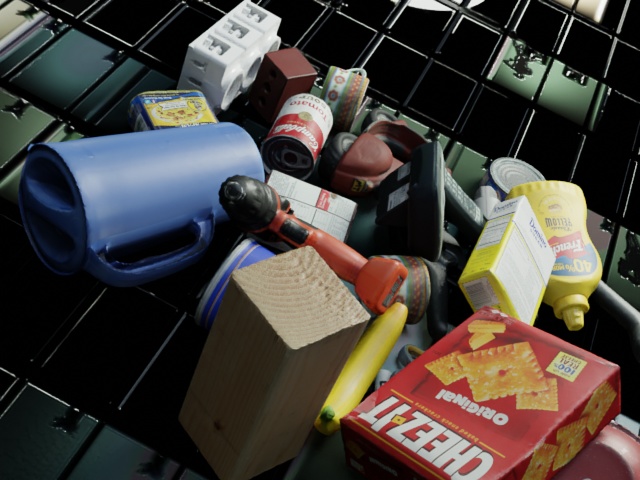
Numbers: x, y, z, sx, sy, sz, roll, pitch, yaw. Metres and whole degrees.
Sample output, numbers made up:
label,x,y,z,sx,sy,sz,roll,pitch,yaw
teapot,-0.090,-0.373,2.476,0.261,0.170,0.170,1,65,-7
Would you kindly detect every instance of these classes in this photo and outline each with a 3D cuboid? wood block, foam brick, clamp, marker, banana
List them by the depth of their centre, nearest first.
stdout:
label,x,y,z,sx,sy,sz,roll,pitch,yaw
wood block,-0.046,0.115,0.941,0.090,0.206,0.091,-19,57,-38
banana,0.037,0.136,1.062,0.037,0.070,0.197,42,39,-3
marker,0.064,0.182,1.064,0.020,0.020,0.121,13,43,-12
clamp,0.135,0.036,1.225,0.164,0.036,0.210,-10,50,-44
clamp,0.405,0.108,1.282,0.120,0.039,0.171,-9,54,-24
foam brick,-0.048,-0.195,1.352,0.051,0.078,0.053,-15,55,-37

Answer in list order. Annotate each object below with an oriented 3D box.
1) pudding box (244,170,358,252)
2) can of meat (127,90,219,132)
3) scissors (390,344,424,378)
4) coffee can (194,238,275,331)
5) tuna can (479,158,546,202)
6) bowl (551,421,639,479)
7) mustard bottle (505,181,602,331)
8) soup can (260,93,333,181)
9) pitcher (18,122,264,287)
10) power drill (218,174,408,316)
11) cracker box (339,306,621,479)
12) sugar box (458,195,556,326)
label,x,y,z,sx,sy,sz,roll,pitch,yaw
pudding box,-0.020,-0.023,1.219,0.113,0.039,0.090,20,45,0
can of meat,-0.167,-0.130,1.247,0.101,0.057,0.084,-6,48,-30
scissors,0.148,0.183,1.092,0.202,0.016,0.096,44,31,20
coffee can,-0.039,0.077,1.060,0.140,0.103,0.102,32,42,8
tuna can,0.254,-0.068,1.393,0.086,0.034,0.086,13,43,-12
bowl,0.249,0.238,1.002,0.162,0.055,0.162,-5,65,11
mustard bottle,0.287,0.021,1.286,0.096,0.058,0.191,0,58,-10
soup can,-0.027,-0.125,1.298,0.068,0.069,0.102,23,41,-1
pitcher,-0.174,-0.045,1.111,0.242,0.149,0.145,-16,12,-40
power drill,-0.007,0.001,1.067,0.188,0.057,0.184,33,0,14
cracker box,0.150,0.163,0.993,0.213,0.072,0.164,-33,40,-29
sugar box,0.207,0.033,1.166,0.093,0.048,0.176,61,30,-17
